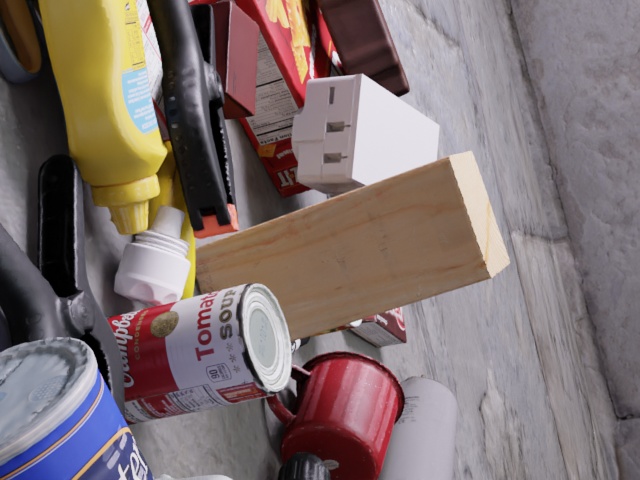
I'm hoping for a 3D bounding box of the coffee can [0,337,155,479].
[{"bbox_3d":[-0.118,0.129,0.470,0.102,0.103,0.140,-65,137,-61],"label":"coffee can"}]

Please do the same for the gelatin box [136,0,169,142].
[{"bbox_3d":[-0.125,-0.122,0.749,0.073,0.030,0.089,-81,151,-46],"label":"gelatin box"}]

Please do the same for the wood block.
[{"bbox_3d":[0.022,0.012,0.783,0.090,0.206,0.090,71,20,0],"label":"wood block"}]

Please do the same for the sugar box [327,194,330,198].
[{"bbox_3d":[0.052,-0.066,1.185,0.176,0.048,0.093,0,76,-67],"label":"sugar box"}]

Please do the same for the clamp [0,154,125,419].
[{"bbox_3d":[-0.141,0.034,0.579,0.120,0.039,0.171,-50,127,-61],"label":"clamp"}]

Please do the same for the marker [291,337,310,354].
[{"bbox_3d":[-0.033,0.090,0.867,0.121,0.020,0.020,-26,101,-71],"label":"marker"}]

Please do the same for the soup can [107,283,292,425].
[{"bbox_3d":[-0.076,0.068,0.636,0.068,0.102,0.068,-14,90,-70],"label":"soup can"}]

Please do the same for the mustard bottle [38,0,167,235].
[{"bbox_3d":[-0.129,-0.097,0.635,0.096,0.058,0.191,-95,176,-77],"label":"mustard bottle"}]

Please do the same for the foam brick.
[{"bbox_3d":[-0.082,-0.137,0.827,0.053,0.051,0.078,33,57,-63],"label":"foam brick"}]

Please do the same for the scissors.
[{"bbox_3d":[-0.192,-0.190,0.632,0.096,0.016,0.202,-14,90,-73],"label":"scissors"}]

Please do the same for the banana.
[{"bbox_3d":[-0.098,-0.030,0.754,0.069,0.037,0.197,80,10,-51],"label":"banana"}]

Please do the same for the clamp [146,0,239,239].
[{"bbox_3d":[-0.083,-0.102,0.715,0.164,0.036,0.210,44,34,-81],"label":"clamp"}]

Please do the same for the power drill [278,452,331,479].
[{"bbox_3d":[0.010,0.276,0.797,0.187,0.057,0.184,55,31,-40],"label":"power drill"}]

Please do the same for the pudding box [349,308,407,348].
[{"bbox_3d":[0.054,0.057,1.105,0.113,0.039,0.090,35,44,-62],"label":"pudding box"}]

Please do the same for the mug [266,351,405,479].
[{"bbox_3d":[0.007,0.143,0.854,0.117,0.093,0.081,37,36,-11],"label":"mug"}]

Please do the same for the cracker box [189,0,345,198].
[{"bbox_3d":[-0.038,-0.173,0.967,0.164,0.072,0.213,-83,152,-47],"label":"cracker box"}]
